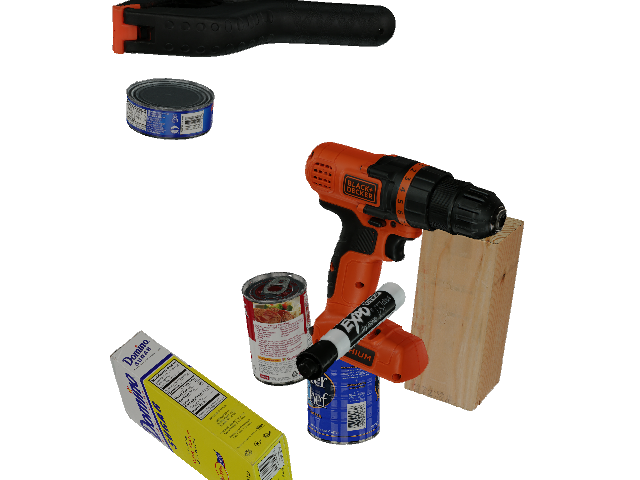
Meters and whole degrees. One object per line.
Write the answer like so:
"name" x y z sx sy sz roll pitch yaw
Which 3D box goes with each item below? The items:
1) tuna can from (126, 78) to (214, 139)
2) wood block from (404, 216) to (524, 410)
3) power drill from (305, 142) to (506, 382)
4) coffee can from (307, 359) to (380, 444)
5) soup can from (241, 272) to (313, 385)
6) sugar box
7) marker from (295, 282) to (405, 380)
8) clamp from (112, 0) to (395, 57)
"tuna can" -0.147 -0.129 1.048 0.086 0.034 0.086 5 27 -3
"wood block" 0.163 0.075 1.217 0.090 0.206 0.090 16 25 26
"power drill" 0.063 0.021 0.900 0.185 0.188 0.057 21 26 34
"coffee can" 0.032 0.195 1.470 0.103 0.140 0.103 -1 15 0
"soup can" -0.043 0.093 1.125 0.068 0.102 0.068 -5 24 2
"sugar box" -0.103 0.159 0.920 0.176 0.093 0.048 27 52 29
"marker" 0.020 0.056 0.673 0.020 0.020 0.120 0 19 31
"clamp" -0.053 -0.142 0.665 0.171 0.039 0.120 -6 21 -26
